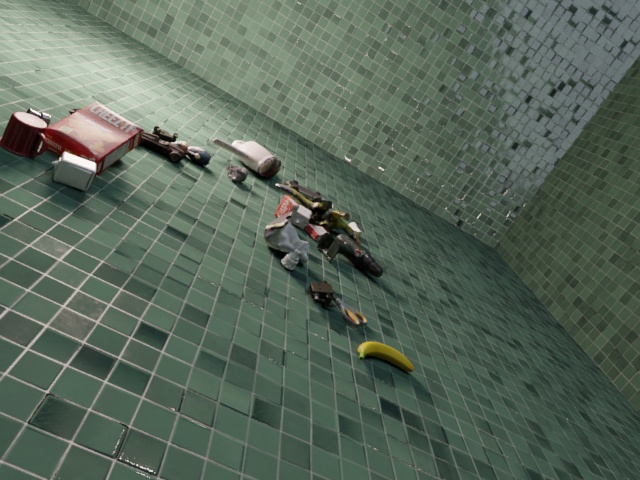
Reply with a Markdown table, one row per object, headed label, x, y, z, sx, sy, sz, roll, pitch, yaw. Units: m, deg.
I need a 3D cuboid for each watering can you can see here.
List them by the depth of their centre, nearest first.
| label | x | y | z | sx | sy | sz | roll | pitch | yaw |
| --- | --- | --- | --- | --- | --- | --- | --- | --- | --- |
| watering can | -0.299 | -0.360 | 2.213 | 0.226 | 0.103 | 0.349 | 38 | 19 | 17 |

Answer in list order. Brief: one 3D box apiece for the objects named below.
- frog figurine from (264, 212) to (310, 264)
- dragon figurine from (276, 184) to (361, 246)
| label | x | y | z | sx | sy | sz | roll | pitch | yaw |
| --- | --- | --- | --- | --- | --- | --- | --- | --- | --- |
| frog figurine | -0.102 | 0.009 | 1.633 | 0.139 | 0.123 | 0.158 | -113 | 178 | -75 |
| dragon figurine | 0.006 | -0.107 | 2.121 | 0.412 | 0.122 | 0.242 | 37 | 1 | 8 |
